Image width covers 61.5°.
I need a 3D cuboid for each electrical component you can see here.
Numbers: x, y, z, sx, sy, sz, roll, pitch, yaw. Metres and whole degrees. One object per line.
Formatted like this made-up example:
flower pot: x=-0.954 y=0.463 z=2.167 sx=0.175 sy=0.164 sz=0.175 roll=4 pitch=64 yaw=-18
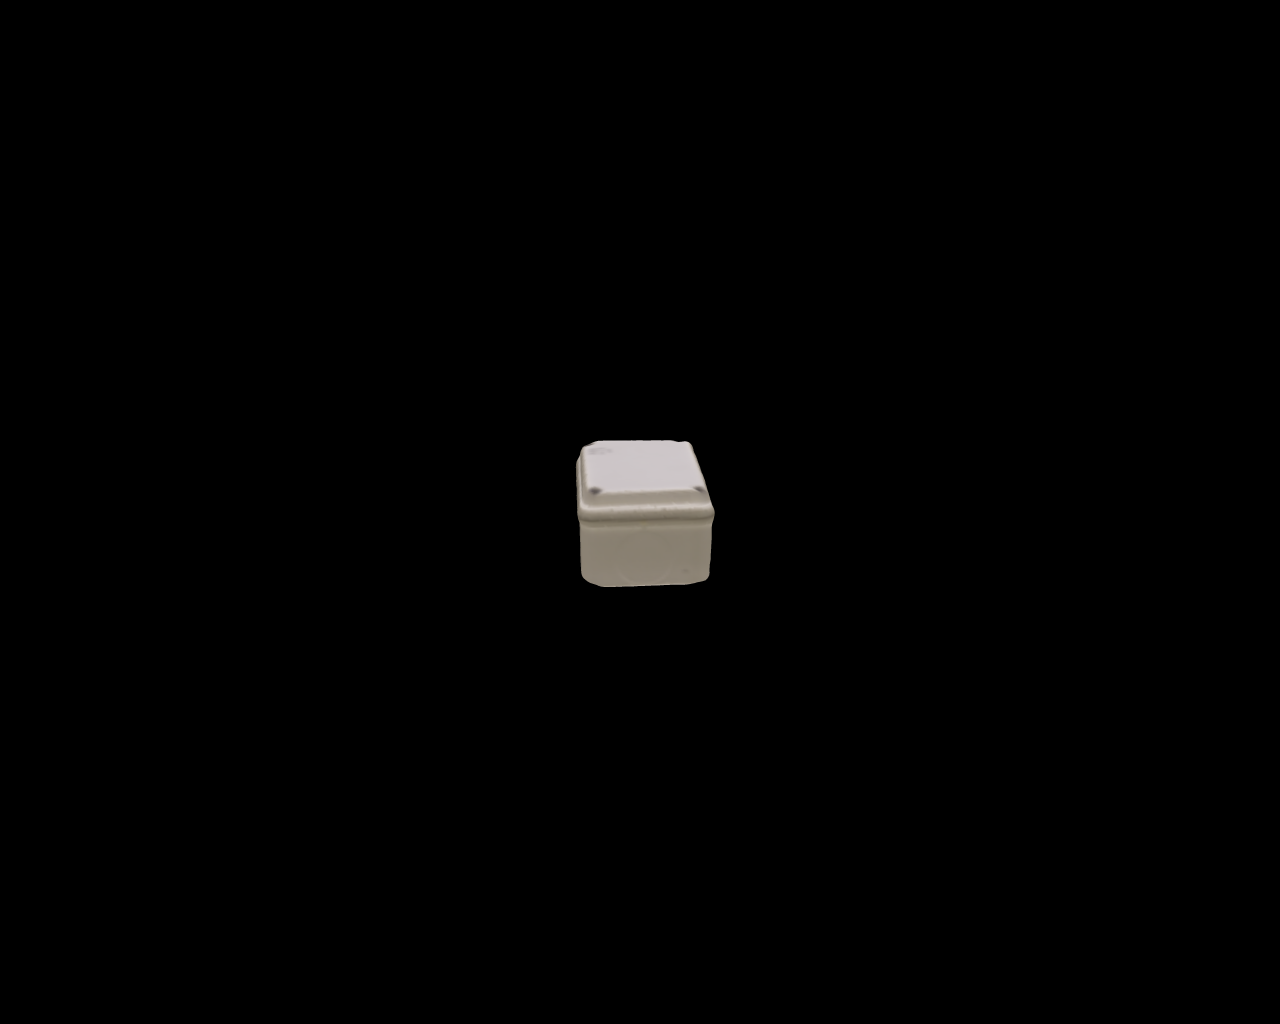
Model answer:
electrical component: x=0.001 y=-0.003 z=0.650 sx=0.078 sy=0.057 sz=0.113 roll=-1 pitch=20 yaw=-3
